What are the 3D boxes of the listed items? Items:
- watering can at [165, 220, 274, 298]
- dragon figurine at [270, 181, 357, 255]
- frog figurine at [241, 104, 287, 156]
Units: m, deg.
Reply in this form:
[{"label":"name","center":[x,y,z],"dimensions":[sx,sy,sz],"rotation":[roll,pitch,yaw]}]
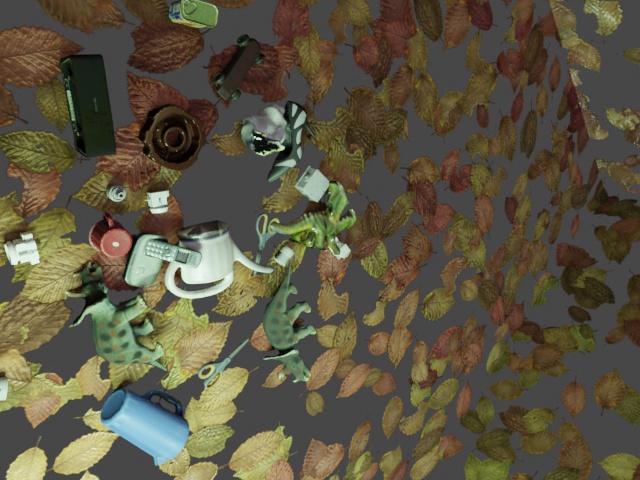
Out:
[{"label":"watering can","center":[-0.296,0.047,1.532],"dimensions":[0.350,0.221,0.105],"rotation":[-15,21,-34]},{"label":"dragon figurine","center":[0.005,-0.087,1.725],"dimensions":[0.123,0.244,0.406],"rotation":[17,-5,36]},{"label":"frog figurine","center":[-0.166,-0.340,1.551],"dimensions":[0.137,0.163,0.120],"rotation":[14,-37,-20]}]
